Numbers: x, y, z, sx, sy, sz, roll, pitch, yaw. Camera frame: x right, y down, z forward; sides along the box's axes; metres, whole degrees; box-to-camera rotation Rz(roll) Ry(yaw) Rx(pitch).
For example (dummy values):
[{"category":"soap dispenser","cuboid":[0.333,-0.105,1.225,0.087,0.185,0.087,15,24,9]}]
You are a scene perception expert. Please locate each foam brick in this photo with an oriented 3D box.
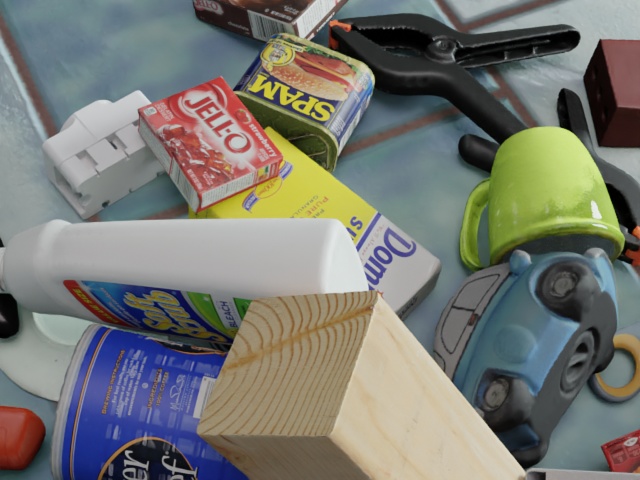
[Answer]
[{"category":"foam brick","cuboid":[0.258,-0.122,0.895,0.051,0.053,0.078,1,57,-6]}]

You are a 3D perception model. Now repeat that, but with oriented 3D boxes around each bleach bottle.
[{"category":"bleach bottle","cuboid":[-0.101,0.028,0.691,0.251,0.102,0.068,1,57,18]}]

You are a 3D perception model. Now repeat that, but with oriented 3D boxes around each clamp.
[{"category":"clamp","cuboid":[0.208,-0.054,0.855,0.120,0.039,0.172,-37,66,-19]},{"category":"clamp","cuboid":[0.104,-0.141,0.885,0.210,0.036,0.164,12,48,9]}]

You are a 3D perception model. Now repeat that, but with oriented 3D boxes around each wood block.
[{"category":"wood block","cuboid":[0.035,0.126,0.620,0.091,0.206,0.090,-6,49,37]}]

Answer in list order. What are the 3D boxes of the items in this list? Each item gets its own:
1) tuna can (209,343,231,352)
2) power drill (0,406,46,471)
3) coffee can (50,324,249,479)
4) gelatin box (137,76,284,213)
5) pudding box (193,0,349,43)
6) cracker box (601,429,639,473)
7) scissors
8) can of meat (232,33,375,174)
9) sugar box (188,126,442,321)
[{"category":"tuna can","cuboid":[-0.038,0.047,0.743,0.086,0.033,0.086,0,91,20]},{"category":"power drill","cuboid":[-0.221,0.194,0.645,0.184,0.057,0.187,6,58,-2]},{"category":"coffee can","cuboid":[-0.088,0.117,0.680,0.140,0.103,0.102,11,58,1]},{"category":"gelatin box","cuboid":[-0.082,-0.072,0.783,0.073,0.030,0.089,-26,65,-25]},{"category":"pudding box","cuboid":[-0.041,-0.213,0.917,0.114,0.039,0.090,25,59,24]},{"category":"cracker box","cuboid":[0.288,0.195,0.646,0.164,0.072,0.214,-26,58,17]},{"category":"scissors","cuboid":[0.244,0.050,0.807,0.096,0.016,0.201,4,57,-3]},{"category":"can of meat","cuboid":[-0.016,-0.112,0.858,0.102,0.057,0.083,24,57,9]},{"category":"sugar box","cuboid":[-0.005,0.001,0.795,0.176,0.048,0.093,37,62,18]}]
